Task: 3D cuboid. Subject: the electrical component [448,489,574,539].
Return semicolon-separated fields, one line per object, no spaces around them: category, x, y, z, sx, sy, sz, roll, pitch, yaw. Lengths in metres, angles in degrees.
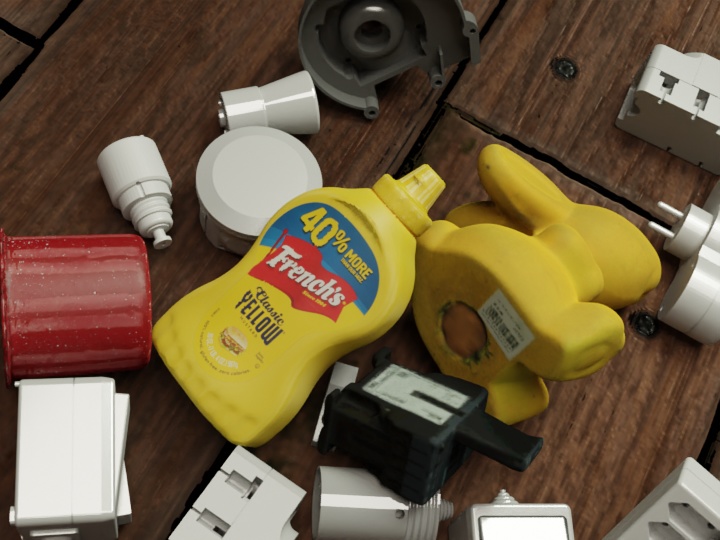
electrical component;0.089;0.172;0.619;0.062;0.061;0.096;2;64;-10

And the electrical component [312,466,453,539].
electrical component;0.014;0.139;0.631;0.081;0.043;0.043;5;64;-8

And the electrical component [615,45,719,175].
electrical component;0.245;-0.121;0.795;0.089;0.050;0.055;26;63;2

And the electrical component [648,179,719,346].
electrical component;0.236;-0.022;0.744;0.074;0.052;0.138;29;63;4

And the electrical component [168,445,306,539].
electrical component;-0.073;0.155;0.603;0.056;0.050;0.089;34;63;6

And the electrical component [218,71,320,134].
electrical component;-0.064;-0.109;0.738;0.065;0.044;0.044;-12;68;-11

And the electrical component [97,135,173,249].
electrical component;-0.141;-0.050;0.694;0.040;0.040;0.078;-19;70;-18

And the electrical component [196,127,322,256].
electrical component;-0.067;-0.049;0.701;0.080;0.051;0.080;4;64;-9

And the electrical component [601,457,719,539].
electrical component;0.189;0.153;0.646;0.047;0.083;0.076;41;27;10

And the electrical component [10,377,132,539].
electrical component;-0.159;0.114;0.600;0.061;0.061;0.096;-1;65;-11
